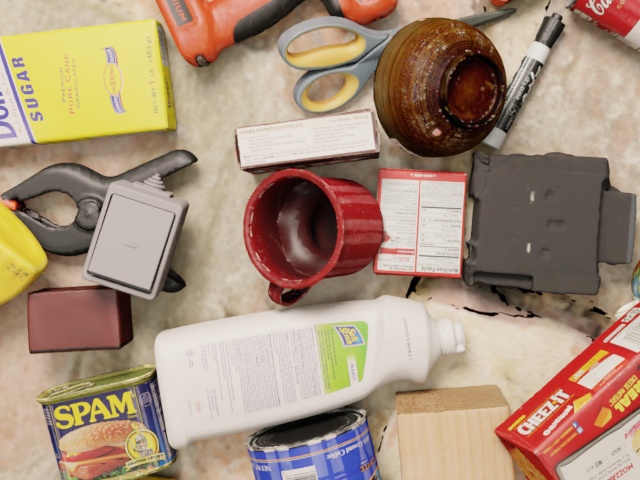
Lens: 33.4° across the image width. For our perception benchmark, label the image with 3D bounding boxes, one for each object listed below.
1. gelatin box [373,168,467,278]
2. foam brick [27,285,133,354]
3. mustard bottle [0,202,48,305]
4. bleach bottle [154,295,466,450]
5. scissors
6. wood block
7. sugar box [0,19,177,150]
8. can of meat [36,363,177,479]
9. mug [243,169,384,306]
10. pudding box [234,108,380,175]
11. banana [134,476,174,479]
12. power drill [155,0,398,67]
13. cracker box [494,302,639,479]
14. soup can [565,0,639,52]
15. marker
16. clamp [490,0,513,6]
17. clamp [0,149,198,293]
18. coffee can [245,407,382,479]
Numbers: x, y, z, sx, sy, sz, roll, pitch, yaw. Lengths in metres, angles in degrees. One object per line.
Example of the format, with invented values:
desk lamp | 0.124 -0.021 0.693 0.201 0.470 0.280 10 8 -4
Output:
gelatin box | 0.082 -0.014 0.888 0.073 0.030 0.089 3 94 2
foam brick | -0.201 0.065 0.898 0.078 0.053 0.051 -4 93 2
mustard bottle | -0.320 0.049 0.889 0.192 0.058 0.096 -43 96 18
bleach bottle | -0.005 0.105 0.885 0.251 0.068 0.102 -8 94 1
scissors | 0.060 -0.149 0.881 0.201 0.016 0.096 -4 134 -18
wood block | 0.114 0.230 0.870 0.090 0.091 0.206 -5 93 3
sugar box | -0.214 -0.128 0.890 0.176 0.048 0.093 -6 93 2
can of meat | -0.178 0.158 0.900 0.102 0.057 0.084 -13 95 4
mug | -0.006 0.001 0.858 0.093 0.081 0.117 30 107 27
pudding box | -0.009 -0.078 0.859 0.113 0.090 0.039 -9 92 3
banana | -0.090 0.254 0.910 0.198 0.037 0.069 40 94 0
power drill | -0.050 -0.237 0.868 0.187 0.057 0.184 -23 92 4
cracker box | 0.260 0.179 0.827 0.164 0.072 0.213 -40 107 -12
soup can | 0.256 -0.188 0.849 0.102 0.068 0.068 32 95 0
marker | 0.168 -0.132 0.881 0.020 0.020 0.121 28 95 1
clamp | 0.199 -0.284 0.862 0.164 0.036 0.210 20 93 1
clamp | -0.185 -0.013 0.900 0.171 0.039 0.120 -2 89 6
coffee can | 0.005 0.219 0.870 0.103 0.103 0.140 -14 92 4
